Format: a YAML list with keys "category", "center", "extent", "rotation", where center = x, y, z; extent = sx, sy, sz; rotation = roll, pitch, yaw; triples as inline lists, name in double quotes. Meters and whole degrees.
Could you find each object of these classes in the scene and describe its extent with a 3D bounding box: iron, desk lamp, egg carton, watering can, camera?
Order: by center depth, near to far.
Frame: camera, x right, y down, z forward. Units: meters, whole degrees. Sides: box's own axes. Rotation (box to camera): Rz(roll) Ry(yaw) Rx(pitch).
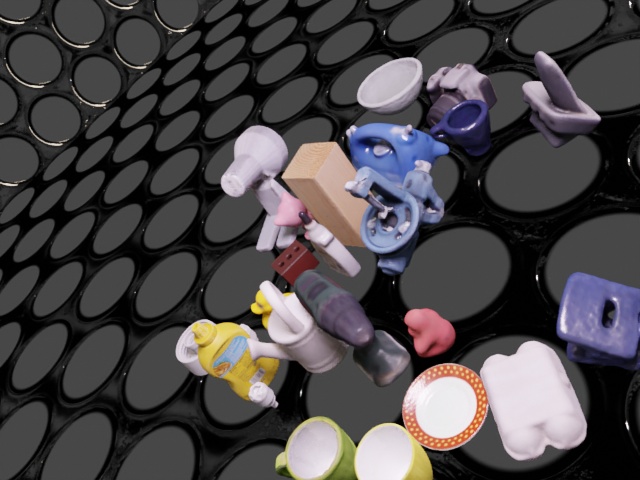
- category: "egg carton"
  center: [0.275, 0.207, 0.745]
  extent: [0.107, 0.070, 0.150]
  rotation: [-27, 40, 16]
- category: "watering can"
  center: [-0.044, 0.144, 0.965]
  extent: [0.100, 0.195, 0.173]
  rotation: [20, 67, 48]
- category: "iron"
  center: [0.129, -0.192, 1.192]
  extent: [0.257, 0.142, 0.119]
  rotation: [15, 64, 46]
- category: "camera"
  center: [0.273, -0.300, 1.210]
  extent: [0.137, 0.101, 0.142]
  rotation: [-48, 39, -10]
- category: "desk lamp"
  center: [-0.125, -0.117, 1.268]
  extent: [0.117, 0.214, 0.203]
  rotation: [-12, 46, 31]

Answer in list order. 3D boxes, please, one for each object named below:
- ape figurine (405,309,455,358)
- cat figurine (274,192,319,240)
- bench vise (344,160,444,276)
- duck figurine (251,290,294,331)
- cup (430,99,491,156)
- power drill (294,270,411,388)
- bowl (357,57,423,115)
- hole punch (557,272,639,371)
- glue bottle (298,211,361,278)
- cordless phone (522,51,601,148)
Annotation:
- category: "ape figurine"
  center: [0.162, 0.137, 0.887]
  extent: [0.075, 0.092, 0.078]
  rotation: [3, 55, 41]
- category: "cat figurine"
  center: [-0.034, -0.064, 1.220]
  extent: [0.127, 0.118, 0.067]
  rotation: [-32, 39, 11]
- category: "bench vise"
  center: [0.122, -0.072, 1.018]
  extent: [0.121, 0.220, 0.207]
  rotation: [-8, 48, 34]
- category: "duck figurine"
  center: [-0.083, 0.123, 1.106]
  extent: [0.104, 0.086, 0.077]
  rotation: [-29, 40, 15]
- category: "cup"
  center: [0.283, -0.206, 1.117]
  extent: [0.117, 0.095, 0.091]
  rotation: [-19, 43, 25]
- category: "power drill"
  center: [0.053, 0.137, 0.881]
  extent: [0.076, 0.209, 0.228]
  rotation: [-45, 39, -6]
- category: "bowl"
  center: [0.177, -0.350, 1.359]
  extent: [0.167, 0.075, 0.167]
  rotation: [-22, 42, 22]
- category: "hole punch"
  center: [0.372, 0.103, 0.749]
  extent: [0.100, 0.091, 0.109]
  rotation: [1, 54, 40]
- category: "glue bottle"
  center: [0.010, 0.004, 1.074]
  extent: [0.037, 0.174, 0.077]
  rotation: [-51, 40, -13]
- category: "cordless phone"
  center: [0.406, -0.271, 1.005]
  extent: [0.094, 0.186, 0.147]
  rotation: [-33, 39, 9]
